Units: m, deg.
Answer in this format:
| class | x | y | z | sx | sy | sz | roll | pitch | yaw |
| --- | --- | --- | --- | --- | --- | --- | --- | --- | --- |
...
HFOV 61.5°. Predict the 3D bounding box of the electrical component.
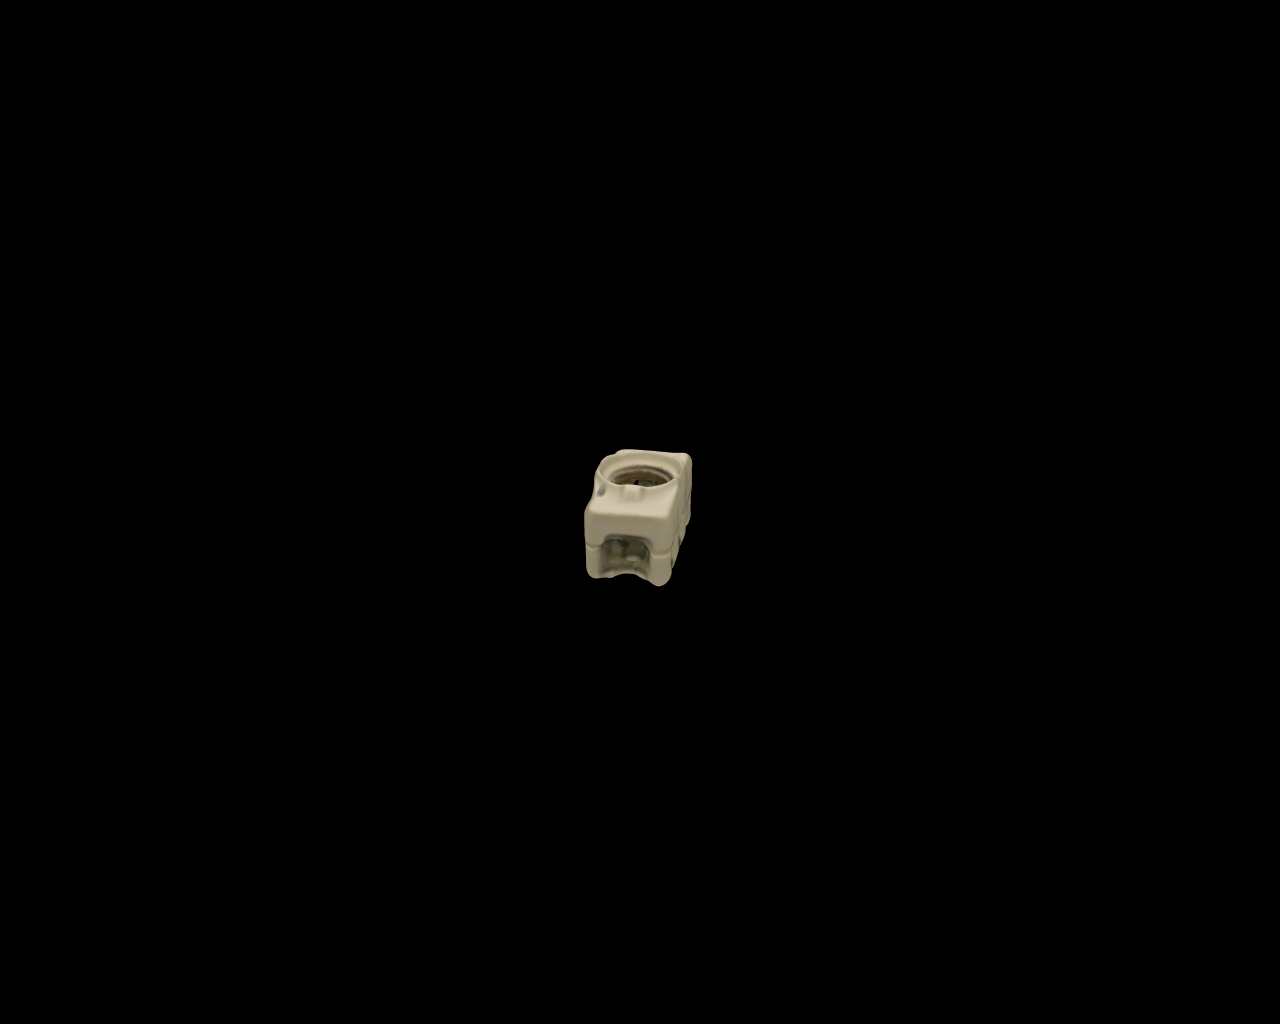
| class | x | y | z | sx | sy | sz | roll | pitch | yaw |
| --- | --- | --- | --- | --- | --- | --- | --- | --- | --- |
| electrical component | 0.001 | -0.003 | 0.650 | 0.050 | 0.055 | 0.090 | 5 | 29 | 10 |
